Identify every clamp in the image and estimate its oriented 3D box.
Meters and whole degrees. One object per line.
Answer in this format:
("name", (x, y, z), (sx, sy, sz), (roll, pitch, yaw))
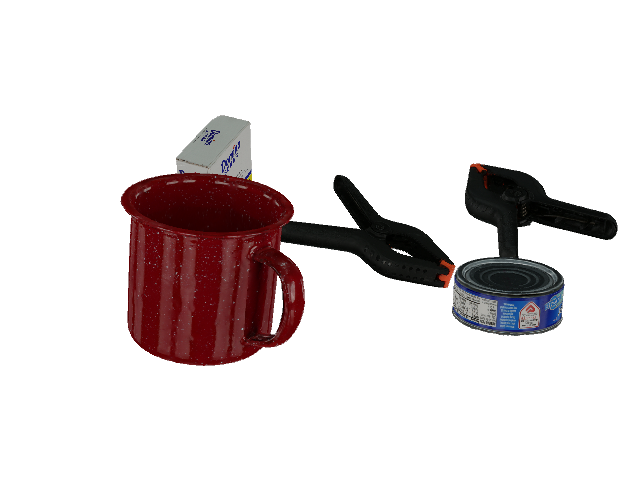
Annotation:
("clamp", (0.056, 0.000, 1.256), (0.210, 0.036, 0.164), (32, 39, 23))
("clamp", (0.203, -0.031, 1.037), (0.120, 0.039, 0.171), (-7, 34, -13))

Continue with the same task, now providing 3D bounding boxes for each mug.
("mug", (-0.055, 0.020, 0.584), (0.117, 0.081, 0.093), (22, 27, 33))

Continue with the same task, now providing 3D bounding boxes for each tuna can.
("tuna can", (0.146, 0.042, 0.832), (0.086, 0.034, 0.086), (0, 19, 0))

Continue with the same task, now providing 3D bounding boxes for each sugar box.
("sugar box", (-0.110, -0.036, 1.136), (0.048, 0.176, 0.093), (15, 41, 19))
